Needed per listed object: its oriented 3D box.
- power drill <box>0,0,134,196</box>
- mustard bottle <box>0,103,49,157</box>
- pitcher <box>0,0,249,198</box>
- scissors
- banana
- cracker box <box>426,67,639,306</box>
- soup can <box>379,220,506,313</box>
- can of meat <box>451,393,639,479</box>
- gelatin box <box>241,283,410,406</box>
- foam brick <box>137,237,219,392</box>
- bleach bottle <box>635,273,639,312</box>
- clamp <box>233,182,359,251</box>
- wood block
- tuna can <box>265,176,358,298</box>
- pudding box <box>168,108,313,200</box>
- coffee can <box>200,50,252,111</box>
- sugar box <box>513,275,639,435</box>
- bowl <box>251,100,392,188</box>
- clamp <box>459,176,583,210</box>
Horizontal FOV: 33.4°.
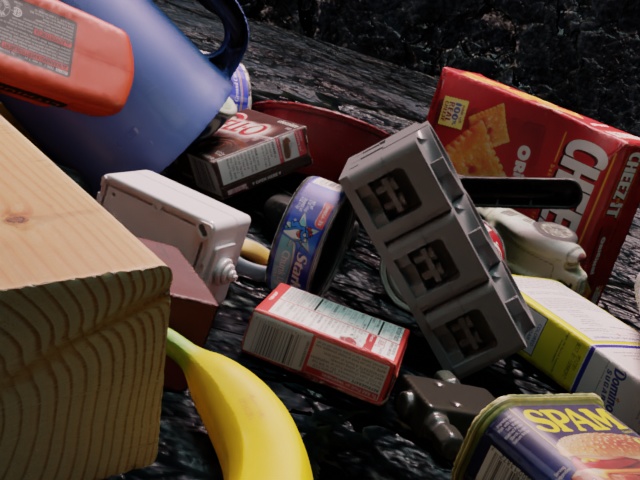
[{"bbox_3d":[-0.183,-0.067,0.608,0.184,0.057,0.188,17,-30,-35],"label":"power drill"},{"bbox_3d":[-0.230,-0.091,0.812,0.096,0.058,0.191,31,18,26],"label":"mustard bottle"},{"bbox_3d":[-0.175,-0.154,0.717,0.242,0.145,0.149,48,46,-20],"label":"pitcher"},{"bbox_3d":[-0.073,-0.008,0.803,0.096,0.016,0.201,20,14,-5],"label":"scissors"},{"bbox_3d":[-0.034,0.096,0.431,0.069,0.037,0.198,15,16,-17],"label":"banana"},{"bbox_3d":[0.183,-0.050,0.994,0.071,0.164,0.214,1,23,-45],"label":"cracker box"},{"bbox_3d":[0.096,0.018,0.825,0.069,0.068,0.102,26,17,23],"label":"soup can"},{"bbox_3d":[0.129,0.121,0.518,0.101,0.057,0.084,6,22,-40],"label":"can of meat"},{"bbox_3d":[0.005,0.060,0.628,0.089,0.030,0.073,21,13,6],"label":"gelatin box"},{"bbox_3d":[-0.093,0.035,0.546,0.052,0.051,0.078,15,15,-29],"label":"foam brick"},{"bbox_3d":[0.274,0.048,0.736,0.103,0.068,0.250,-11,10,14],"label":"bleach bottle"},{"bbox_3d":[-0.006,-0.020,0.891,0.120,0.039,0.172,7,16,-25],"label":"clamp"},{"bbox_3d":[-0.152,0.012,0.445,0.090,0.090,0.206,-9,29,-35],"label":"wood block"},{"bbox_3d":[-0.005,0.001,0.719,0.034,0.086,0.086,21,15,11],"label":"tuna can"},{"bbox_3d":[-0.072,-0.075,0.901,0.089,0.039,0.114,-24,27,-23],"label":"pudding box"},{"bbox_3d":[-0.149,-0.133,0.984,0.140,0.103,0.103,8,19,-38],"label":"coffee can"},{"bbox_3d":[0.199,0.083,0.767,0.093,0.048,0.176,8,22,-38],"label":"sugar box"},{"bbox_3d":[0.003,-0.077,1.012,0.162,0.055,0.162,16,-8,2],"label":"bowl"},{"bbox_3d":[0.082,-0.039,0.869,0.164,0.036,0.210,-6,9,-44],"label":"clamp"}]
